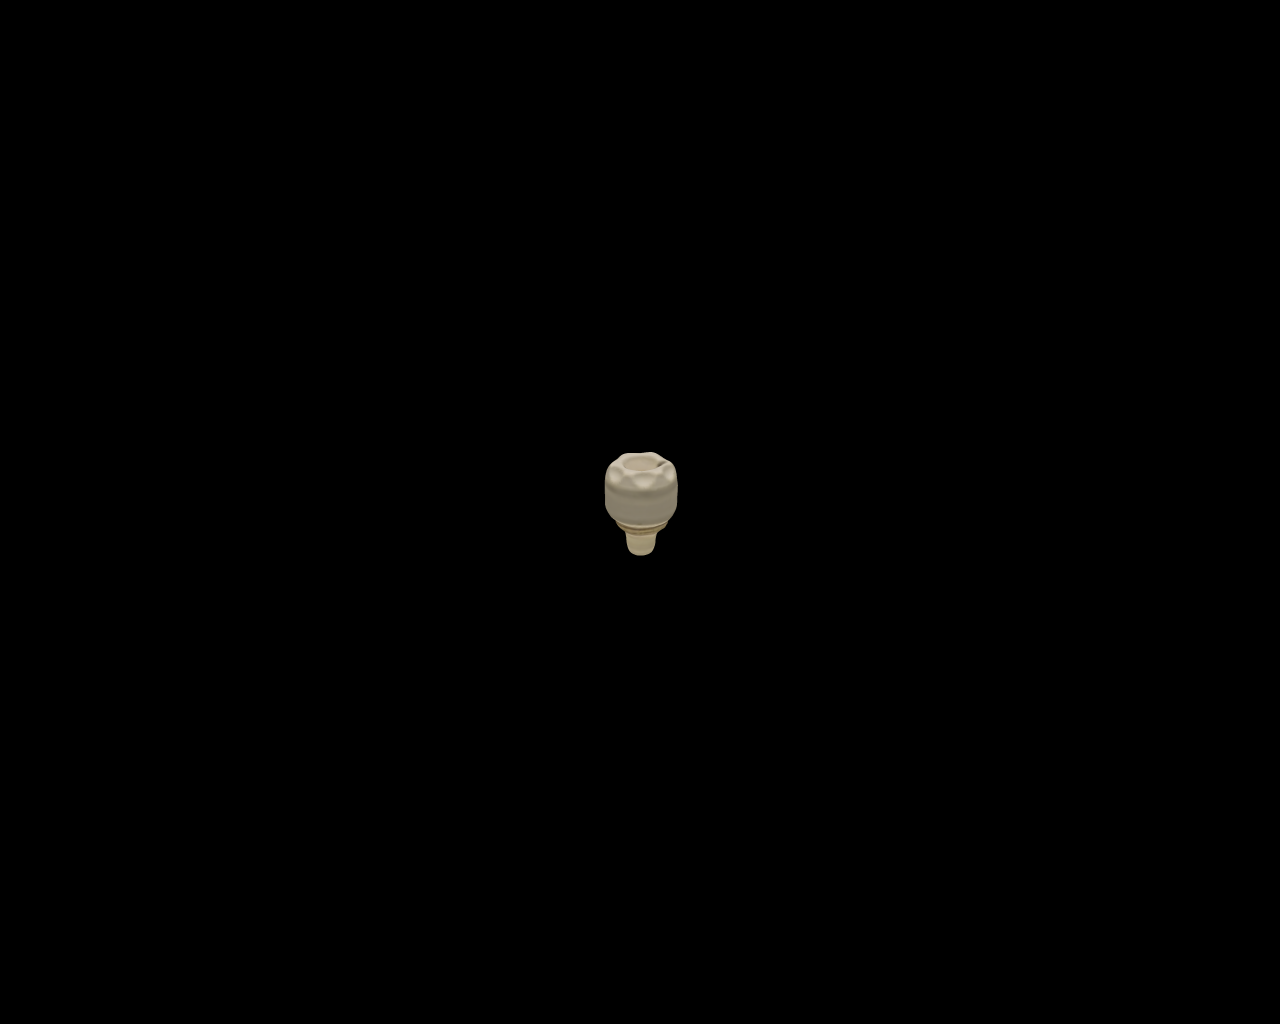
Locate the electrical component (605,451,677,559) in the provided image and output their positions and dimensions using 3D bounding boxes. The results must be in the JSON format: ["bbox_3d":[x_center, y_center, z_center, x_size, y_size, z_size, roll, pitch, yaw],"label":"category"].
[{"bbox_3d":[0.001,-0.003,0.650,0.043,0.062,0.043,0,25,0],"label":"electrical component"}]
